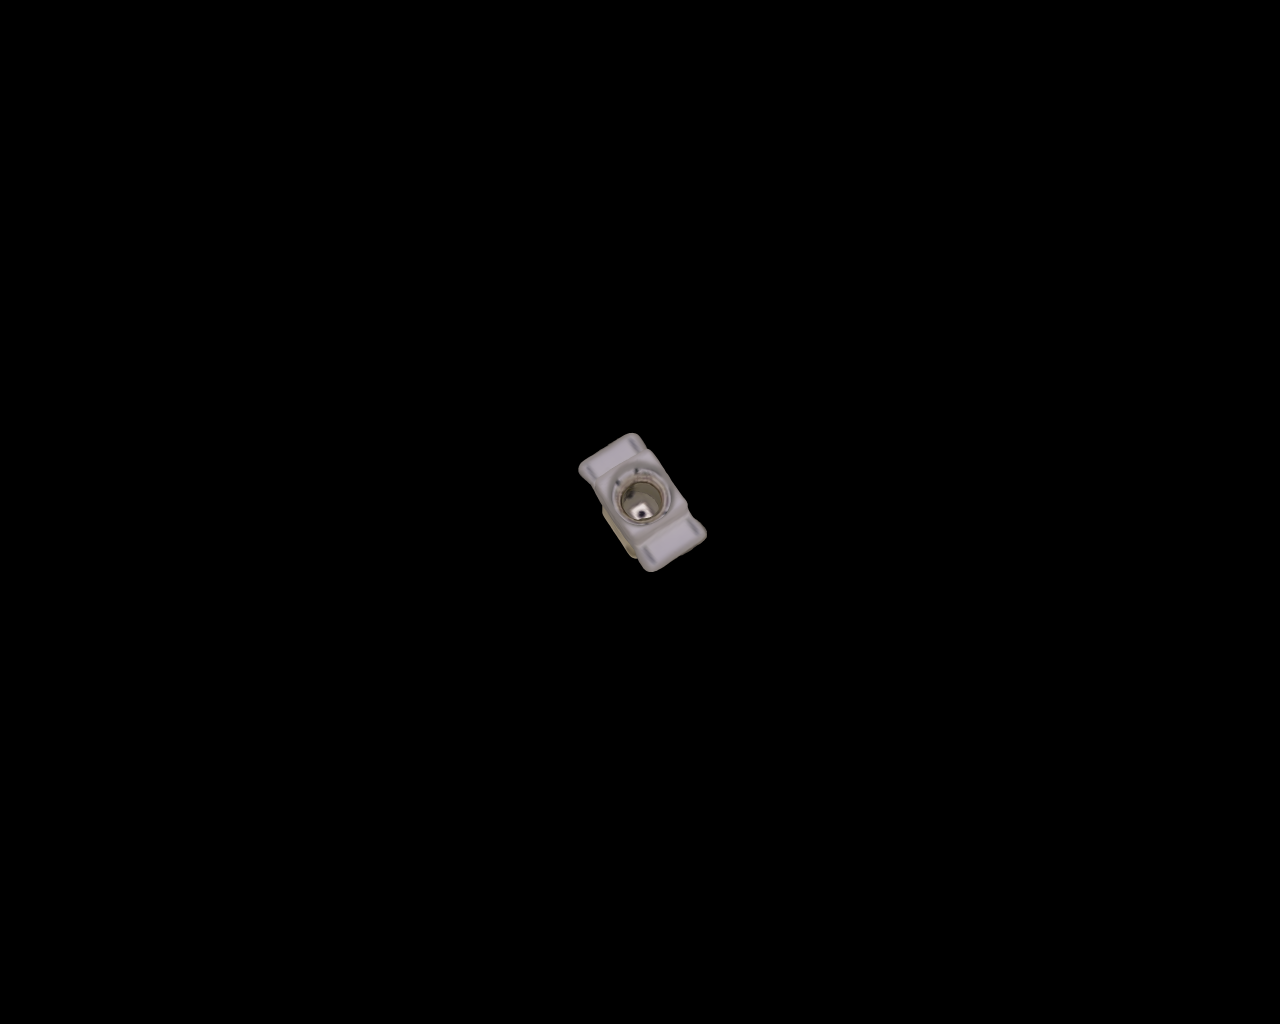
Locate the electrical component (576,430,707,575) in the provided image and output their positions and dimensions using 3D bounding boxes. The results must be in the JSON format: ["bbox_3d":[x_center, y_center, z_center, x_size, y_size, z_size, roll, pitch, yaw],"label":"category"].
[{"bbox_3d":[0.001,-0.003,0.650,0.042,0.081,0.063,-30,-15,-9],"label":"electrical component"}]
